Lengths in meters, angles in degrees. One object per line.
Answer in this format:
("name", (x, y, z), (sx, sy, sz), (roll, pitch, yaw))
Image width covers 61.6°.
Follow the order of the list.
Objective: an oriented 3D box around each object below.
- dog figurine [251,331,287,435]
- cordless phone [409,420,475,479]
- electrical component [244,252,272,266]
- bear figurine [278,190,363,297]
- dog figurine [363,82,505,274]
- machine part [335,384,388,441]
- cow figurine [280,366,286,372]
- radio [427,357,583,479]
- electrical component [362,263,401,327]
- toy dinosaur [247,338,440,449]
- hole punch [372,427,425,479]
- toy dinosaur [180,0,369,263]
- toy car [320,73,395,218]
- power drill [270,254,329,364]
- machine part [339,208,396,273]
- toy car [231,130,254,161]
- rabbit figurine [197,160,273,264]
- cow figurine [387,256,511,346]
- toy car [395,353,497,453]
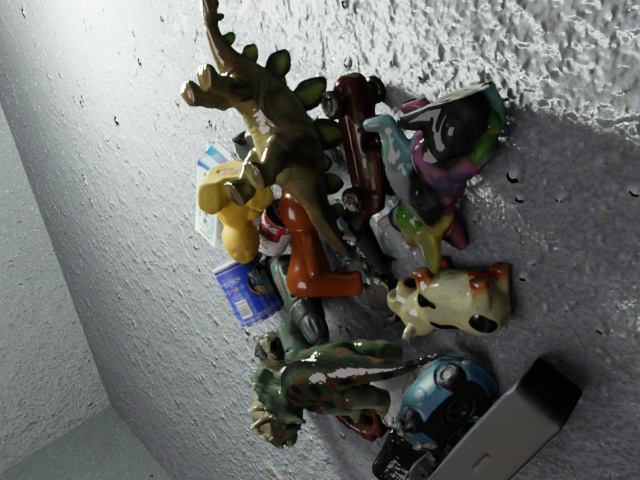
("dog figurine", (-0.123, 0.325, 1.229), (0.121, 0.172, 0.190), (-17, 108, 43))
("cordless phone", (0.182, 0.318, 0.863), (0.184, 0.146, 0.088), (57, 158, 15))
("electrical component", (-0.123, 0.024, 1.102), (0.063, 0.094, 0.021), (-4, 116, 11))
("bear figurine", (-0.006, -0.003, 0.916), (0.120, 0.132, 0.195), (170, 99, -72))
("dog figurine", (0.154, -0.068, 0.664), (0.192, 0.108, 0.219), (2, 119, 48))
("machine part", (0.073, 0.309, 1.068), (0.180, 0.056, 0.179), (32, 137, 35))
("cow figurine", (-0.021, 0.298, 1.159), (0.068, 0.098, 0.167), (30, 154, 29))
("radio", (0.241, 0.266, 0.716), (0.073, 0.131, 0.229), (44, 121, 24))
("electrical component", (0.102, 0.091, 0.886), (0.078, 0.045, 0.102), (8, 119, 47))
("toy dinosaur", (0.005, 0.226, 0.873), (0.404, 0.192, 0.131), (126, 145, -50))
("hole punch", (0.177, 0.408, 0.995), (0.142, 0.092, 0.115), (33, 100, 40))
("toy dinosaur", (-0.048, -0.134, 0.778), (0.105, 0.198, 0.470), (3, 123, 51))
("toy car", (0.063, -0.128, 0.742), (0.053, 0.089, 0.201), (13, 122, 51))
("power drill", (-0.040, 0.156, 1.029), (0.207, 0.086, 0.232), (86, 163, -48))
("machine part", (0.072, -0.005, 0.820), (0.039, 0.084, 0.138), (-8, 134, 32))
("toy car", (-0.089, -0.167, 0.935), (0.202, 0.056, 0.073), (-1, 119, 53))
("rabbit figurine", (-0.152, -0.045, 0.953), (0.162, 0.122, 0.173), (-134, 34, -62))
("cow figurine", (0.178, 0.093, 0.766), (0.195, 0.085, 0.127), (3, 110, 49))
("toy car", (0.181, 0.238, 0.824), (0.109, 0.161, 0.103), (43, -176, -26))
